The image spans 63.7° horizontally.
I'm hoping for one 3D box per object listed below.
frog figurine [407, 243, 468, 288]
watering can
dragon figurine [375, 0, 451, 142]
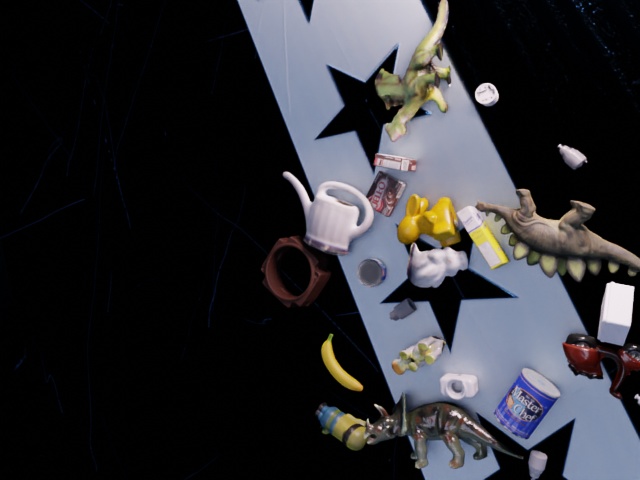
[{"bbox_3d":[0.326,0.078,1.431,0.160,0.125,0.134,11,131,19],"label":"frog figurine"},{"bbox_3d":[0.005,-0.082,1.620,0.350,0.104,0.223,21,99,29],"label":"watering can"},{"bbox_3d":[0.258,-0.483,1.505,0.242,0.121,0.413,0,79,37],"label":"dragon figurine"}]
